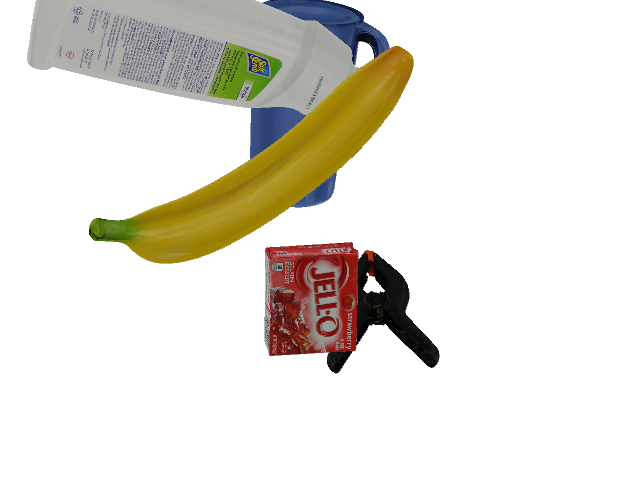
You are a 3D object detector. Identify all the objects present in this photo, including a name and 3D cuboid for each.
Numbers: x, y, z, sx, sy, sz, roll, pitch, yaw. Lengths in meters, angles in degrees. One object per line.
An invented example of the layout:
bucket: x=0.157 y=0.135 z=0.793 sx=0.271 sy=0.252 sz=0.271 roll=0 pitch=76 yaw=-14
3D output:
bleach bottle: x=-0.081 y=-0.139 z=0.785 sx=0.250 sy=0.068 sz=0.103 roll=16 pitch=-34 yaw=-12
banana: x=-0.030 y=-0.038 z=0.595 sx=0.198 sy=0.037 sz=0.069 roll=-32 pitch=-16 yaw=-2
gelatin box: x=-0.007 y=0.048 z=0.866 sx=0.073 sy=0.089 sz=0.030 roll=-2 pitch=21 yaw=-11
pitcher: x=-0.015 y=-0.166 z=1.304 sx=0.144 sy=0.243 sz=0.149 roll=-7 pitch=27 yaw=-25
clamp: x=0.073 y=0.081 z=1.194 sx=0.120 sy=0.171 sz=0.039 roll=7 pitch=-43 yaw=0
